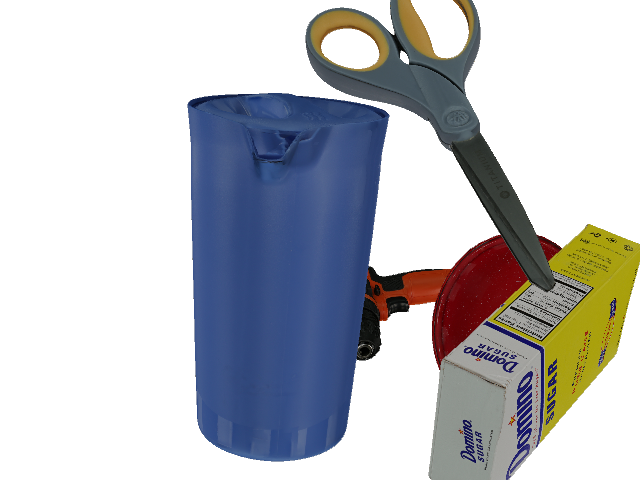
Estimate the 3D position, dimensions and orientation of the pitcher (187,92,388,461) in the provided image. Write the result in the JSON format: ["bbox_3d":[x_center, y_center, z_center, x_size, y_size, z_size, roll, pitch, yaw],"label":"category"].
[{"bbox_3d":[-0.026,0.019,0.746,0.148,0.243,0.145,-9,20,-39],"label":"pitcher"}]

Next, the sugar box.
[{"bbox_3d":[0.132,0.070,0.639,0.048,0.093,0.175,22,40,28],"label":"sugar box"}]

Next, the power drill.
[{"bbox_3d":[0.104,0.070,1.186,0.187,0.057,0.184,-3,28,-5],"label":"power drill"}]

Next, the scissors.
[{"bbox_3d":[0.043,-0.055,0.494,0.096,0.202,0.016,-6,-37,4],"label":"scissors"}]

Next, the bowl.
[{"bbox_3d":[0.177,0.075,0.900,0.161,0.162,0.055,0,5,-22],"label":"bowl"}]
